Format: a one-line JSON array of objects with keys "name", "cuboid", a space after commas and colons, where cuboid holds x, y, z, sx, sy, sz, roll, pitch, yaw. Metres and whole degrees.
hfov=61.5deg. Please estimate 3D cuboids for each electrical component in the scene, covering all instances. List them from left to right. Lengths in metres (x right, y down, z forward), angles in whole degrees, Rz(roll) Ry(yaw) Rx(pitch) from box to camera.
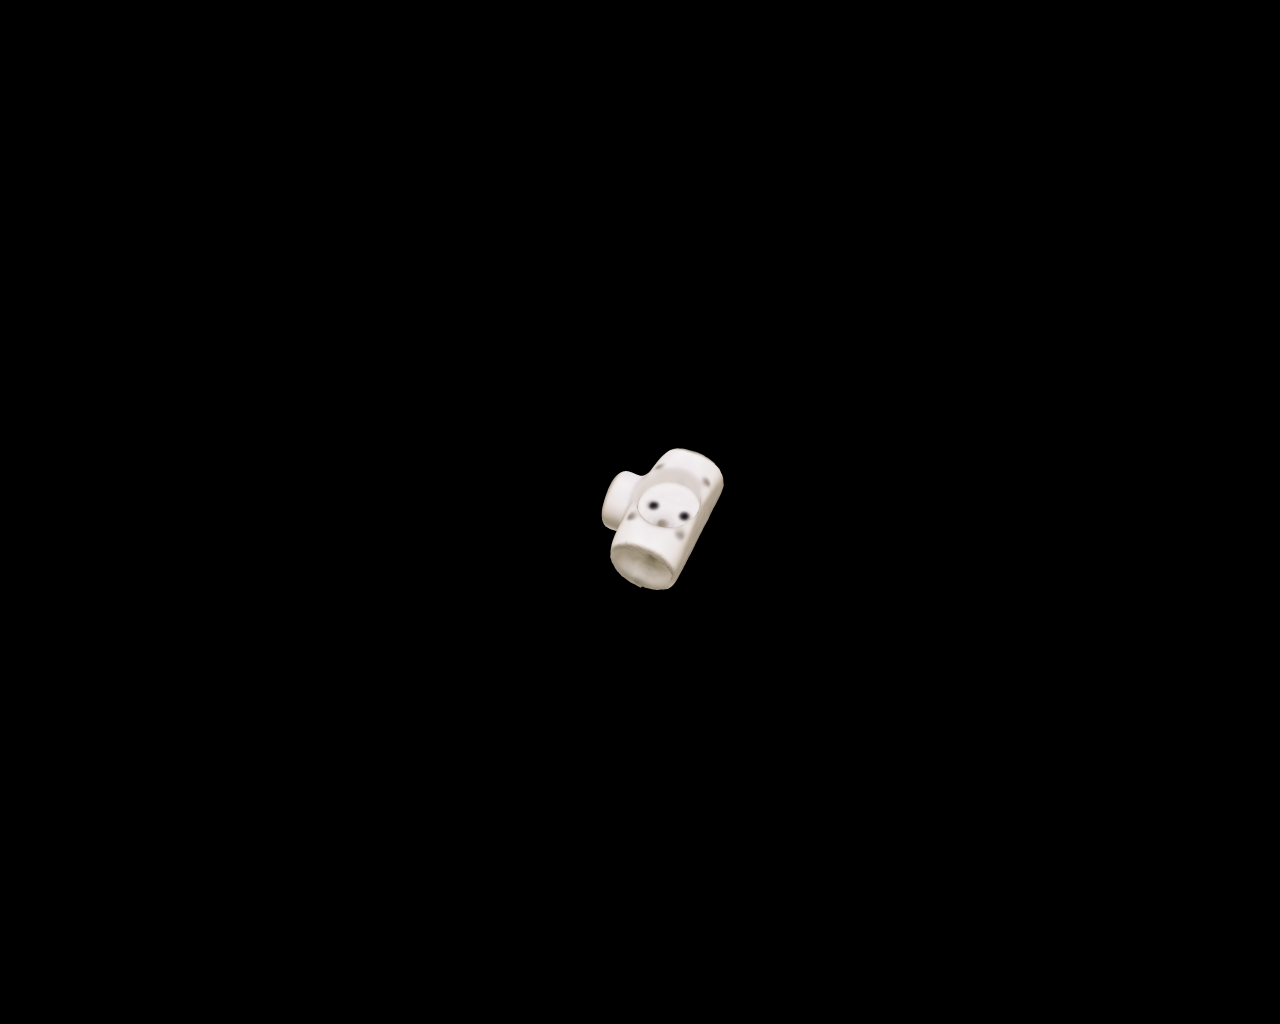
[{"name": "electrical component", "cuboid": [0.001, -0.003, 0.650, 0.079, 0.077, 0.044, 21, -32, 14]}]
